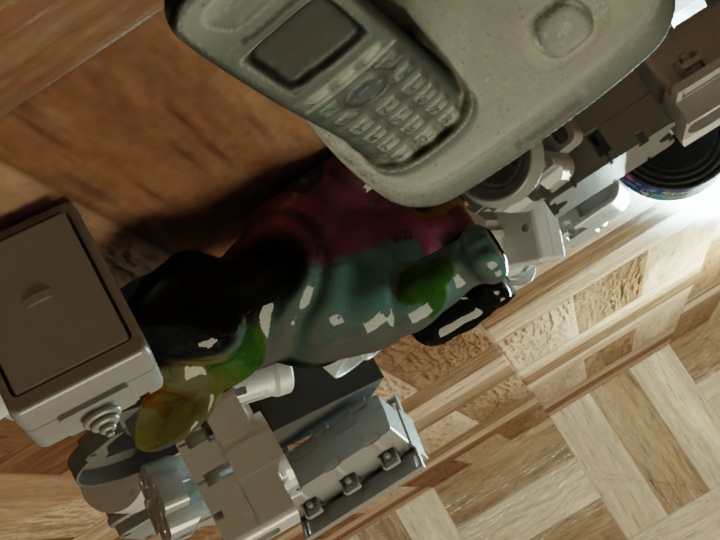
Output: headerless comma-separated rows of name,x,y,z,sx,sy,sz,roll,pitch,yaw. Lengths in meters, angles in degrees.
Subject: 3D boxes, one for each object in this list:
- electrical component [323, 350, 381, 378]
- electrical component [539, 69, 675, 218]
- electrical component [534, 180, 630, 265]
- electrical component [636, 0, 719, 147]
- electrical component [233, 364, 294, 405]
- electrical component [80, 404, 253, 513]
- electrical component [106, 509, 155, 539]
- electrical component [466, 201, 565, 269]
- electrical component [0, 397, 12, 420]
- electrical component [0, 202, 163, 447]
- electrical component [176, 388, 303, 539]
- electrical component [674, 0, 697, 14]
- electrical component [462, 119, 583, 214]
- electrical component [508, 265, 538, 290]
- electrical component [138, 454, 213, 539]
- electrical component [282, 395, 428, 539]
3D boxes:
electrical component,-0.004,0.031,0.790,0.099,0.064,0.099,-42,170,-9
electrical component,0.146,-0.085,0.685,0.089,0.055,0.050,-33,163,7
electrical component,0.150,-0.048,0.803,0.095,0.053,0.059,-36,163,17
electrical component,0.238,-0.140,0.670,0.121,0.063,0.078,-32,163,3
electrical component,-0.078,0.080,0.805,0.046,0.040,0.040,-17,159,-25
electrical component,-0.152,0.136,0.815,0.138,0.052,0.073,-31,163,2
electrical component,-0.160,0.176,0.909,0.113,0.057,0.078,-30,164,-2
electrical component,0.081,-0.021,0.722,0.083,0.047,0.076,-13,177,35
electrical component,-0.172,0.050,0.529,0.079,0.044,0.077,-35,170,-41
electrical component,-0.129,0.028,0.464,0.062,0.096,0.061,-27,161,-13
electrical component,-0.076,0.126,0.680,0.056,0.089,0.050,-27,163,-11
electrical component,0.149,-0.163,0.476,0.100,0.048,0.099,-32,163,3
electrical component,0.088,-0.066,0.640,0.078,0.058,0.057,-39,164,26
electrical component,0.126,-0.015,0.873,0.066,0.048,0.055,-21,153,-30
electrical component,-0.117,0.153,0.748,0.057,0.058,0.078,-20,161,-23
electrical component,-0.013,0.163,0.915,0.121,0.078,0.063,-34,134,12
